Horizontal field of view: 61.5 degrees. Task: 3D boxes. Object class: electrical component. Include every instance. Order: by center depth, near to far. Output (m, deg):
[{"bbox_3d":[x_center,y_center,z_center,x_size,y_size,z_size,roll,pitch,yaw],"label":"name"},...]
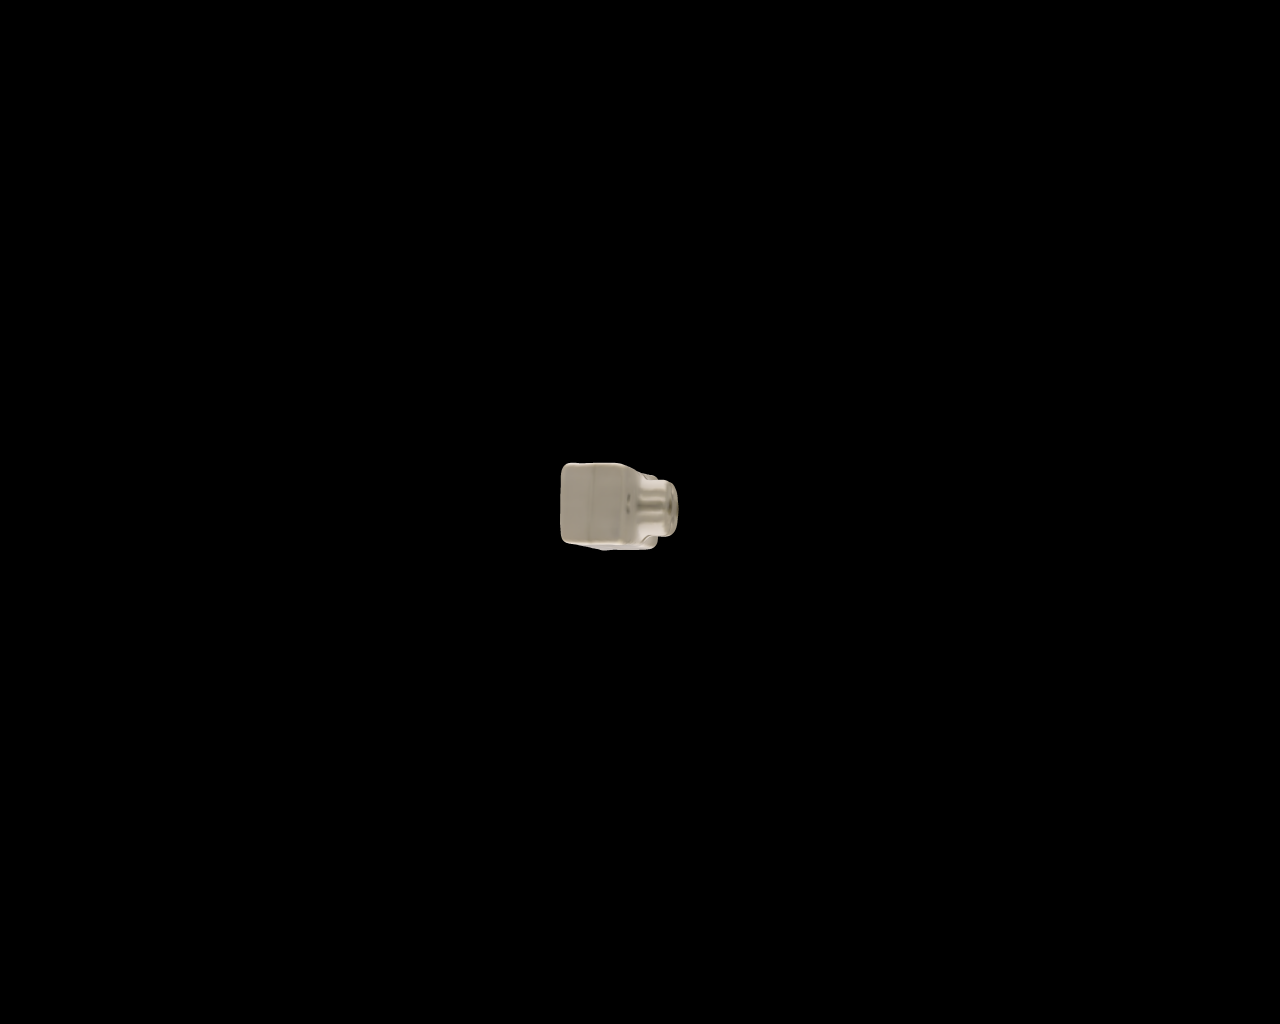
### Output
[{"bbox_3d":[0.001,-0.003,0.650,0.076,0.047,0.083,-1,-5,15],"label":"electrical component"}]
